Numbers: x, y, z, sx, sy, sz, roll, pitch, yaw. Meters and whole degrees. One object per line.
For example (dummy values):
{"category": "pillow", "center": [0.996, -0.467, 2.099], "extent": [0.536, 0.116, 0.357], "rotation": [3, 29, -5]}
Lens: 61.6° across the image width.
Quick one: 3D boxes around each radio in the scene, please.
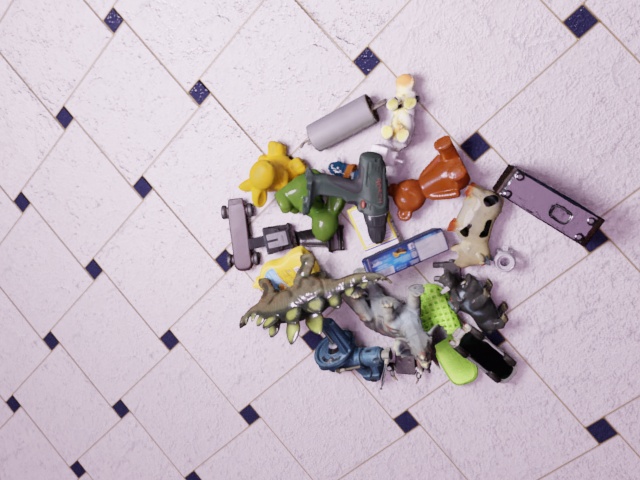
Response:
{"category": "radio", "center": [0.496, -0.078, 1.175], "extent": [0.230, 0.131, 0.073], "rotation": [32, 107, 10]}

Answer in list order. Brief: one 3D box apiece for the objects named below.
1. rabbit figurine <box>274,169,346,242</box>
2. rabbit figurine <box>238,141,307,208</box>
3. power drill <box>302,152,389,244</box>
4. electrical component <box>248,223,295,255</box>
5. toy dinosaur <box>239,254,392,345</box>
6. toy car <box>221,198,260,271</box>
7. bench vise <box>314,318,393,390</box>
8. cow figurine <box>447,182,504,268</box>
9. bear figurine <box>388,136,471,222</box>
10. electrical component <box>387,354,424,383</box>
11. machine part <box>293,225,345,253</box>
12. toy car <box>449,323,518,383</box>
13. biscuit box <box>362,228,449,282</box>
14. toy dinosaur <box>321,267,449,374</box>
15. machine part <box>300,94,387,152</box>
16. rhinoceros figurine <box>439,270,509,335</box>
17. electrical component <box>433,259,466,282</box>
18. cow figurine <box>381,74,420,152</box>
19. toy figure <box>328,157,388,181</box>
{"category": "rabbit figurine", "center": [-0.005, -0.082, 1.361], "extent": [0.159, 0.121, 0.170], "rotation": [-35, 82, 4]}
{"category": "rabbit figurine", "center": [-0.135, -0.168, 1.354], "extent": [0.162, 0.173, 0.122], "rotation": [-42, 89, 17]}
{"category": "power drill", "center": [0.062, -0.093, 1.262], "extent": [0.207, 0.086, 0.231], "rotation": [4, 117, 0]}
{"category": "electrical component", "center": [-0.132, -0.001, 1.431], "extent": [0.119, 0.048, 0.074], "rotation": [-9, 97, -5]}
{"category": "toy dinosaur", "center": [-0.032, 0.142, 1.319], "extent": [0.471, 0.199, 0.105], "rotation": [-28, 129, 27]}
{"category": "toy car", "center": [-0.218, -0.015, 1.474], "extent": [0.089, 0.053, 0.202], "rotation": [-6, 98, 4]}
{"category": "bench vise", "center": [0.062, 0.272, 1.375], "extent": [0.224, 0.129, 0.240], "rotation": [-5, 130, 43]}
{"category": "cow figurine", "center": [0.367, -0.023, 1.259], "extent": [0.127, 0.085, 0.194], "rotation": [27, 107, 19]}
{"category": "bear figurine", "center": [0.245, -0.136, 1.258], "extent": [0.196, 0.131, 0.120], "rotation": [-23, 65, 17]}
{"category": "electrical component", "center": [0.225, 0.325, 1.393], "extent": [0.102, 0.045, 0.078], "rotation": [6, 104, 18]}
{"category": "machine part", "center": [-0.003, -0.004, 1.412], "extent": [0.139, 0.039, 0.084], "rotation": [1, 106, 17]}
{"category": "toy car", "center": [0.392, 0.272, 1.287], "extent": [0.201, 0.056, 0.073], "rotation": [38, 95, -16]}
{"category": "biscuit box", "center": [0.203, 0.035, 1.291], "extent": [0.203, 0.063, 0.059], "rotation": [-22, 94, -6]}
{"category": "toy dinosaur", "center": [0.161, 0.186, 1.332], "extent": [0.405, 0.131, 0.192], "rotation": [23, 136, 52]}
{"category": "machine part", "center": [0.055, -0.285, 1.316], "extent": [0.243, 0.079, 0.079], "rotation": [-25, 92, 22]}
{"category": "rhinoceros figurine", "center": [0.366, 0.143, 1.285], "extent": [0.190, 0.073, 0.112], "rotation": [45, 123, -9]}
{"category": "electrical component", "center": [0.326, 0.079, 1.323], "extent": [0.094, 0.021, 0.063], "rotation": [-2, 99, 20]}
{"category": "cow figurine", "center": [0.198, -0.298, 1.265], "extent": [0.068, 0.098, 0.167], "rotation": [11, 84, 21]}
{"category": "toy figure", "center": [0.091, -0.154, 1.339], "extent": [0.155, 0.064, 0.057], "rotation": [23, 145, 18]}
